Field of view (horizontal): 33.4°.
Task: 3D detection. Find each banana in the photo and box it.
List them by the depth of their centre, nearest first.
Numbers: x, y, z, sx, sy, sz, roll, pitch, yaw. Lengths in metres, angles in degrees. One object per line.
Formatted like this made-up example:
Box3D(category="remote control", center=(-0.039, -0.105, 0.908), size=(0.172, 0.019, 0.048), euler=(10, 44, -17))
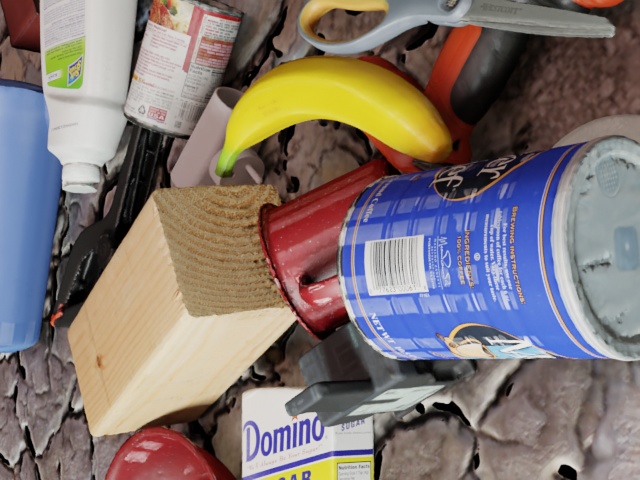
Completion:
Box3D(category="banana", center=(0.004, -0.076, 0.634), size=(0.198, 0.037, 0.069), euler=(0, 97, 49))

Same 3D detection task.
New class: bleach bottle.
Box3D(category="bleach bottle", center=(-0.200, -0.163, 0.903), size=(0.103, 0.067, 0.251), euler=(-9, 75, 44))

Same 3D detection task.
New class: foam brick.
Box3D(category="foam brick", center=(-0.262, -0.220, 0.997), size=(0.051, 0.052, 0.078), euler=(-41, 59, 36))

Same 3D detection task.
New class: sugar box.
Box3D(category="sugar box", center=(-0.009, 0.184, 0.695), size=(0.094, 0.048, 0.176), euler=(-11, 79, 46))

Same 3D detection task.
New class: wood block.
Box3D(category="wood block", center=(-0.098, 0.053, 0.736), size=(0.206, 0.090, 0.091), euler=(-47, 55, 50))

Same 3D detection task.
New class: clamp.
Box3D(category="clamp", center=(-0.164, -0.001, 0.883), size=(0.210, 0.036, 0.164), euler=(-40, 54, 35))

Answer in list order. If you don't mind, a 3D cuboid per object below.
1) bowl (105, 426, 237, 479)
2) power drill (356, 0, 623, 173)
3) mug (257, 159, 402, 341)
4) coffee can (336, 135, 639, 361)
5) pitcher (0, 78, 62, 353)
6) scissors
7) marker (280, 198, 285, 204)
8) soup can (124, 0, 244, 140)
Box3D(category="bowl", center=(-0.096, 0.216, 0.776), size=(0.162, 0.055, 0.162), euler=(-6, 82, 46))
Box3D(category="power drill", center=(0.080, -0.143, 0.625), size=(0.188, 0.057, 0.184), euler=(-57, 46, 27))
Box3D(category="mug", center=(0.019, 0.006, 0.628), size=(0.082, 0.117, 0.093), euler=(-26, 100, 15))
Box3D(category="coffee can", center=(0.093, 0.009, 0.532), size=(0.141, 0.102, 0.103), euler=(-7, 81, 47))
Box3D(category="pitcher", center=(-0.310, -0.027, 0.972), size=(0.149, 0.144, 0.243), euler=(17, 102, 62))
Box3D(category="scissors", center=(0.072, -0.142, 0.578), size=(0.202, 0.016, 0.096), euler=(1, 69, 39))
Box3D(category="marker", center=(-0.005, 0.001, 0.728), size=(0.121, 0.020, 0.020), euler=(39, 114, 42))
Box3D(category="soup can", center=(-0.104, -0.134, 0.811), size=(0.069, 0.068, 0.102), euler=(32, 110, 43))
